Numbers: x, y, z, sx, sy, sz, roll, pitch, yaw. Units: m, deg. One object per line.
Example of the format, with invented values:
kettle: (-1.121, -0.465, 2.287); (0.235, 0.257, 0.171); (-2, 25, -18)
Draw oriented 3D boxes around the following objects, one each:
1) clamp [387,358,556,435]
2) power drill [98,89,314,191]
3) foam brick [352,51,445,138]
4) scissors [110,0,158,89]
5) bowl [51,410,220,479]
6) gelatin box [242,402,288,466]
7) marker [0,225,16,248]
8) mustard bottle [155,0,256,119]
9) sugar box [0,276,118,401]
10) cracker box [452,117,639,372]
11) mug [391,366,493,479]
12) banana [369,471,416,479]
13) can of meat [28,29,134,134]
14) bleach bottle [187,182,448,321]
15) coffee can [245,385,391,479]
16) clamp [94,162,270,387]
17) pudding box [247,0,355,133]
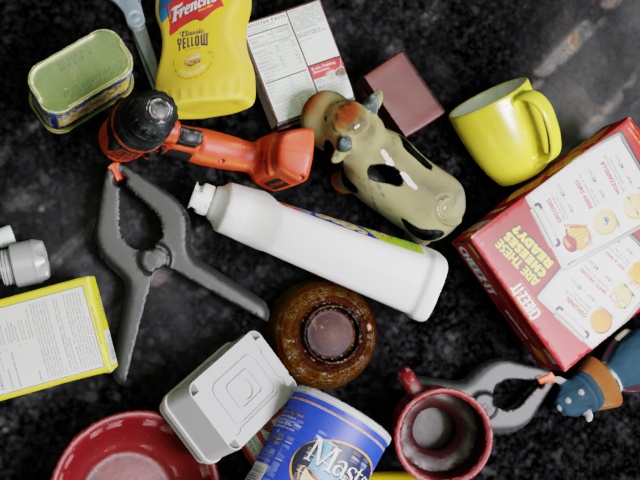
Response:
clamp: (0.155, 0.163, 1.097); (0.171, 0.039, 0.120); (-30, 97, -10)
power drill: (-0.104, -0.094, 0.996); (0.187, 0.185, 0.057); (11, 84, -21)
foam brick: (0.080, -0.144, 1.096); (0.051, 0.053, 0.078); (-36, 93, -12)
scissors: (-0.204, -0.226, 1.060); (0.096, 0.016, 0.202); (-3, 87, -11)
bowl: (-0.177, 0.243, 1.003); (0.162, 0.055, 0.162); (5, 75, -19)
gelatin box: (-0.029, 0.203, 1.059); (0.089, 0.030, 0.073); (-31, 94, -13)
marker: (-0.349, 0.016, 1.010); (0.121, 0.020, 0.020); (-22, 91, -12)
mustard bottle: (-0.114, -0.219, 1.045); (0.096, 0.058, 0.191); (-7, 78, 21)
sugar box: (-0.287, 0.100, 0.993); (0.176, 0.048, 0.093); (-14, 89, -1)
cracker box: (0.267, 0.004, 1.079); (0.213, 0.072, 0.164); (-36, 93, -11)
mug: (0.107, 0.175, 1.034); (0.093, 0.081, 0.117); (-33, 91, -3)
banana: (0.052, 0.253, 1.051); (0.198, 0.069, 0.037); (-2, 98, 7)
can of meat: (-0.227, -0.151, 1.014); (0.102, 0.084, 0.057); (-34, 93, -12)
bleach bottle: (-0.007, 0.001, 1.038); (0.250, 0.102, 0.068); (21, 97, -6)
coffee can: (-0.011, 0.220, 0.985); (0.102, 0.103, 0.140); (33, 73, -8)
clamp: (-0.150, 0.020, 1.042); (0.164, 0.036, 0.210); (-17, 92, -11)
pudding box: (-0.025, -0.177, 1.083); (0.090, 0.039, 0.113); (-20, 87, -10)
